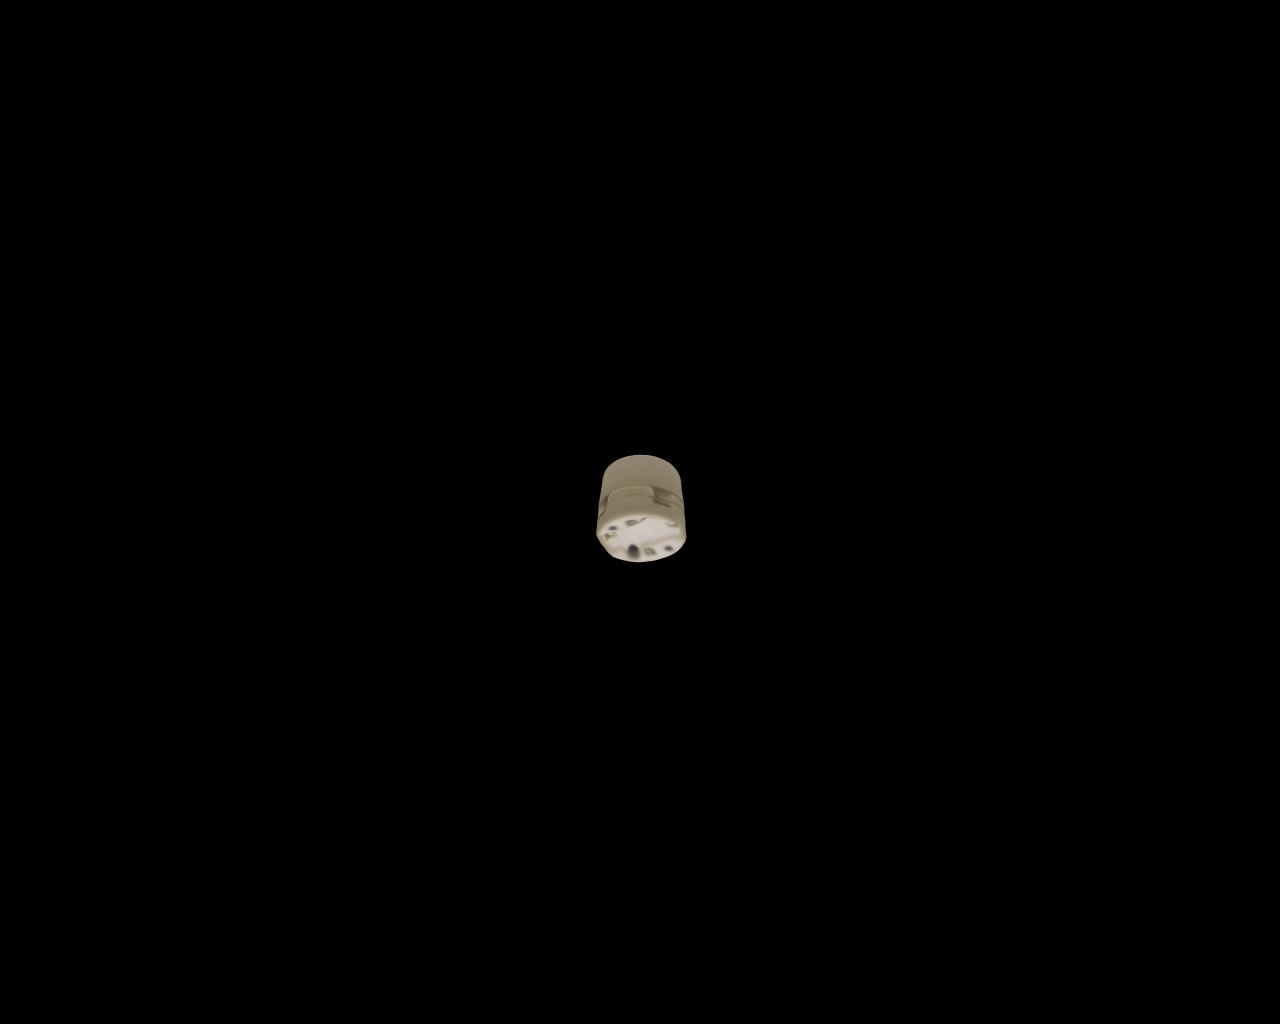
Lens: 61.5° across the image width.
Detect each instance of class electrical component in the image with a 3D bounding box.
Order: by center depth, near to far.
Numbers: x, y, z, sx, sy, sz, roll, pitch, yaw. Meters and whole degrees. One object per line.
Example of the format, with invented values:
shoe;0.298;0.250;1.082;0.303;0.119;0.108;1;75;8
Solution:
electrical component;0.001;-0.003;0.650;0.055;0.047;0.055;0;-36;0
